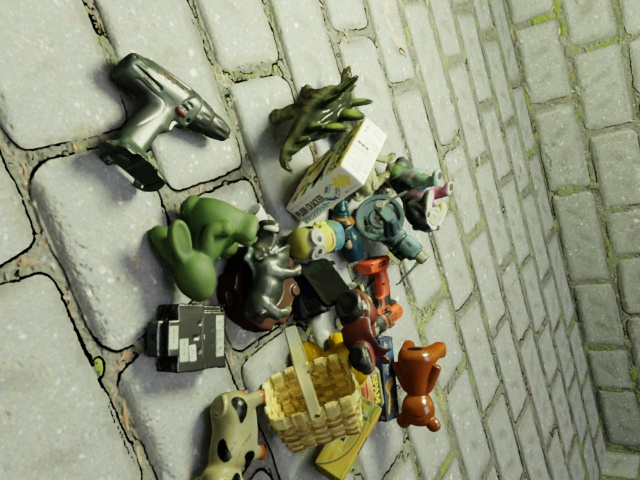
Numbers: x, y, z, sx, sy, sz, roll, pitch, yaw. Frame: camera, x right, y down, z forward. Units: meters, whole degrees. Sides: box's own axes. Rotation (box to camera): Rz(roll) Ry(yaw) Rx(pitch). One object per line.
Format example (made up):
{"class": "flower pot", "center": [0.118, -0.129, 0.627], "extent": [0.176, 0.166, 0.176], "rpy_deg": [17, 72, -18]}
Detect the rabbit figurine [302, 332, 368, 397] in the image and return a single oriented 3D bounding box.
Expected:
{"class": "rabbit figurine", "center": [0.014, 0.268, 1.161], "extent": [0.173, 0.122, 0.162], "rpy_deg": [16, 80, -34]}

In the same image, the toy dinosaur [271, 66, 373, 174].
{"class": "toy dinosaur", "center": [-0.005, -0.262, 1.141], "extent": [0.105, 0.199, 0.471], "rpy_deg": [54, 45, -26]}

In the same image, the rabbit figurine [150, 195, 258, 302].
{"class": "rabbit figurine", "center": [-0.199, 0.014, 0.910], "extent": [0.159, 0.121, 0.170], "rpy_deg": [36, 54, -34]}

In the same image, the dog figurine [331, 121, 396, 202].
{"class": "dog figurine", "center": [0.072, -0.209, 1.324], "extent": [0.190, 0.121, 0.172], "rpy_deg": [38, 51, -24]}

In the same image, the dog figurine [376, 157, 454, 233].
{"class": "dog figurine", "center": [0.227, -0.123, 1.406], "extent": [0.108, 0.219, 0.191], "rpy_deg": [22, 85, -45]}

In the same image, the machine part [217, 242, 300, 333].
{"class": "machine part", "center": [-0.117, 0.092, 1.050], "extent": [0.179, 0.056, 0.179], "rpy_deg": [11, 75, -48]}

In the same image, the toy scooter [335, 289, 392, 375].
{"class": "toy scooter", "center": [0.097, 0.193, 1.103], "extent": [0.135, 0.075, 0.184], "rpy_deg": [32, 38, -45]}

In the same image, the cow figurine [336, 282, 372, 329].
{"class": "cow figurine", "center": [0.089, 0.181, 1.259], "extent": [0.068, 0.098, 0.167], "rpy_deg": [-33, 109, -55]}

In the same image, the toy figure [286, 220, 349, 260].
{"class": "toy figure", "center": [-0.002, 0.000, 1.193], "extent": [0.180, 0.089, 0.082], "rpy_deg": [-23, 90, -59]}

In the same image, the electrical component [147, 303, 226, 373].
{"class": "electrical component", "center": [-0.224, 0.163, 0.904], "extent": [0.134, 0.058, 0.115], "rpy_deg": [11, 73, -50]}

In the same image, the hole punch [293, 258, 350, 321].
{"class": "hole punch", "center": [-0.009, 0.108, 1.173], "extent": [0.142, 0.092, 0.116], "rpy_deg": [-13, 64, -49]}

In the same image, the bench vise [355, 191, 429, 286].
{"class": "bench vise", "center": [0.168, -0.029, 1.291], "extent": [0.224, 0.129, 0.240], "rpy_deg": [54, -1, 20]}

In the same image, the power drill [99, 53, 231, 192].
{"class": "power drill", "center": [-0.260, -0.184, 0.904], "extent": [0.231, 0.086, 0.207], "rpy_deg": [42, 57, -37]}

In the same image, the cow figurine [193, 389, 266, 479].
{"class": "cow figurine", "center": [-0.157, 0.362, 0.929], "extent": [0.127, 0.086, 0.195], "rpy_deg": [14, 73, -53]}

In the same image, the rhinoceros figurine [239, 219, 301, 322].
{"class": "rhinoceros figurine", "center": [-0.100, 0.057, 0.987], "extent": [0.112, 0.073, 0.190], "rpy_deg": [18, 71, -34]}

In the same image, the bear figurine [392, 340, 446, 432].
{"class": "bear figurine", "center": [0.247, 0.355, 1.316], "extent": [0.132, 0.120, 0.195], "rpy_deg": [-12, 96, -63]}

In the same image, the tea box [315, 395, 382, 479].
{"class": "tea box", "center": [0.061, 0.424, 1.145], "extent": [0.169, 0.068, 0.098], "rpy_deg": [-53, 162, -24]}

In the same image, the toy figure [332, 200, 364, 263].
{"class": "toy figure", "center": [0.063, -0.022, 1.294], "extent": [0.058, 0.064, 0.154], "rpy_deg": [-20, 96, -13]}

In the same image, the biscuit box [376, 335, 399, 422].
{"class": "biscuit box", "center": [0.150, 0.341, 1.334], "extent": [0.063, 0.059, 0.202], "rpy_deg": [1, 83, -51]}
